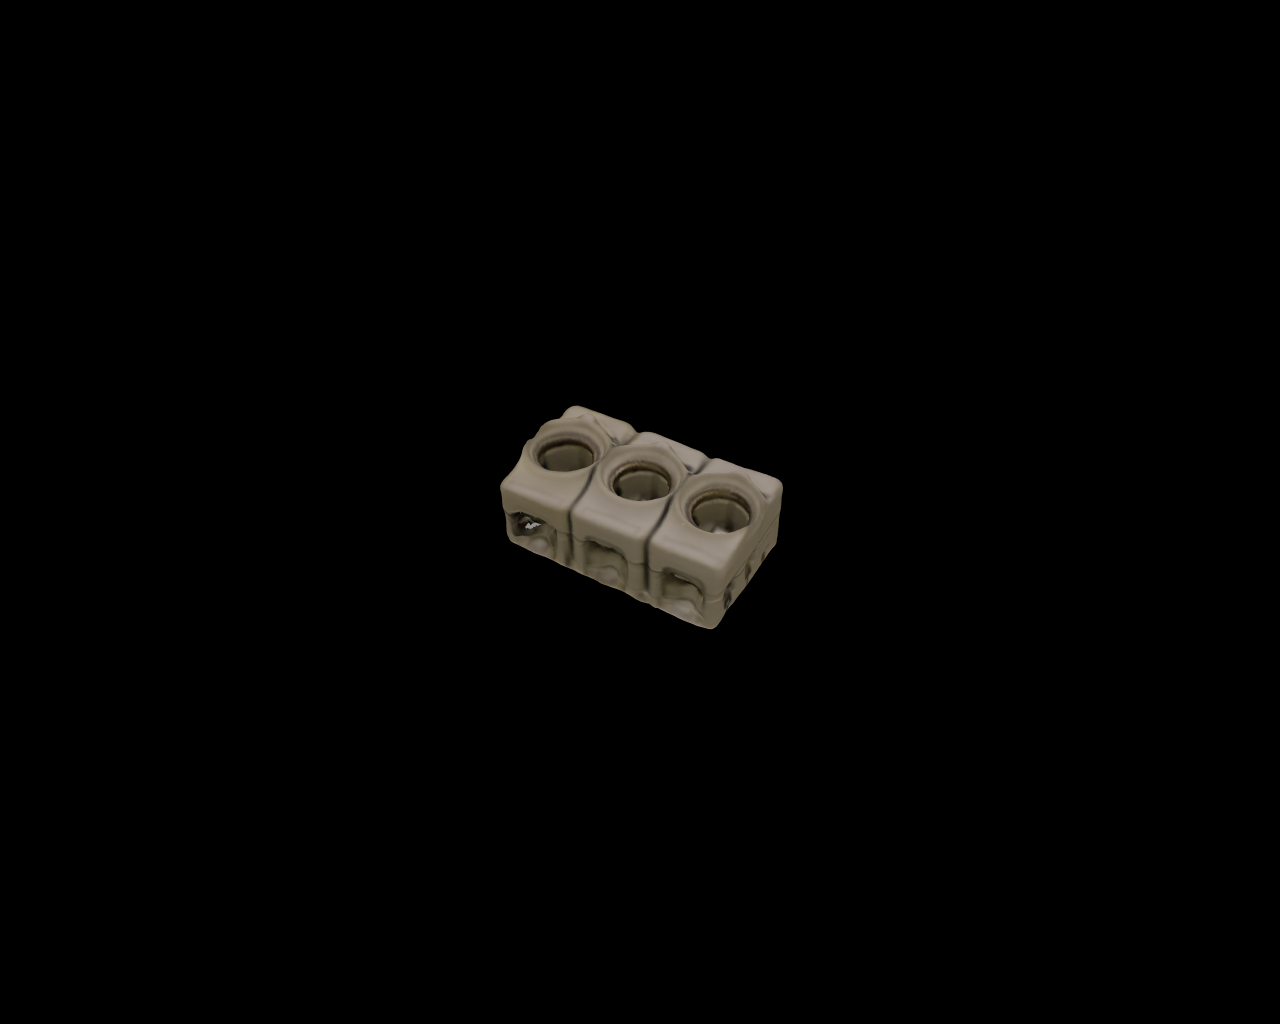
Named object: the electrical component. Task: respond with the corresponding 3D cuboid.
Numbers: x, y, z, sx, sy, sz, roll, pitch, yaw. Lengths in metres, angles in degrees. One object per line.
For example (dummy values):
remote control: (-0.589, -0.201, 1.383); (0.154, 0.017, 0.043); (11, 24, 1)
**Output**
electrical component: (0.001, -0.003, 0.650); (0.150, 0.061, 0.090); (22, 49, 21)
